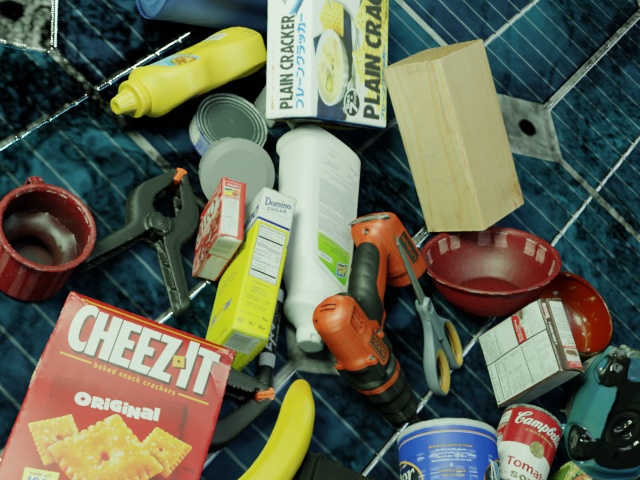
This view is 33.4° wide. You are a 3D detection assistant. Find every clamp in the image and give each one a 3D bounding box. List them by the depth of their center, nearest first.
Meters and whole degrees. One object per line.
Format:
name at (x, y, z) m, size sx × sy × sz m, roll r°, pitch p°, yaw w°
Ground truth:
clamp at (-0.146, 0.150, 1.014) m, size 0.209 × 0.036 × 0.164 m, roll -8°, pitch 66°, yaw -29°
clamp at (-0.180, -0.009, 1.096) m, size 0.120 × 0.039 × 0.171 m, roll 24°, pitch 48°, yaw -23°

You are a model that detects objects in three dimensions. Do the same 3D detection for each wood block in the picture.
wood block at (0.159, -0.122, 1.267) m, size 0.090 × 0.090 × 0.206 m, roll -30°, pitch 110°, yaw -41°

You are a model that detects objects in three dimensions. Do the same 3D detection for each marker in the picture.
marker at (-0.053, 0.105, 1.109) m, size 0.020 × 0.020 × 0.121 m, roll 19°, pitch 53°, yaw -19°

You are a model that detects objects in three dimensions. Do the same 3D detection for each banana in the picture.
banana at (-0.056, 0.209, 0.995) m, size 0.070 × 0.037 × 0.197 m, roll 35°, pitch 57°, yaw 20°

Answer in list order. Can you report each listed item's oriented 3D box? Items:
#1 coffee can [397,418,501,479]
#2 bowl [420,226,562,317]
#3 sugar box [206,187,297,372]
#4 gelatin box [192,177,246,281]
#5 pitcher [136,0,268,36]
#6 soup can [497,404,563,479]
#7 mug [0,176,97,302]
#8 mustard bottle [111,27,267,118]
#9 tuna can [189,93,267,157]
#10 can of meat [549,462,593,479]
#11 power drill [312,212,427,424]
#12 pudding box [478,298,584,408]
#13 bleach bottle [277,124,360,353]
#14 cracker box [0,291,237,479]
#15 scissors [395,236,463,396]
coffee can at (0.131, 0.261, 1.059) m, size 0.102 × 0.103 × 0.140 m, roll 14°, pitch 55°, yaw -22°
bowl at (0.196, 0.043, 1.238) m, size 0.162 × 0.055 × 0.162 m, roll -2°, pitch 28°, yaw 1°
sugar box at (-0.073, 0.041, 1.090) m, size 0.048 × 0.093 × 0.176 m, roll 21°, pitch 52°, yaw -18°
gelatin box at (-0.105, -0.010, 1.105) m, size 0.030 × 0.089 × 0.073 m, roll 14°, pitch 55°, yaw -19°
pitcher at (-0.087, -0.308, 1.277) m, size 0.242 × 0.145 × 0.149 m, roll 5°, pitch 60°, yaw -30°
soup can at (0.214, 0.237, 1.146) m, size 0.068 × 0.069 × 0.102 m, roll 36°, pitch 51°, yaw -5°
mug at (-0.270, -0.004, 1.012) m, size 0.093 × 0.082 × 0.117 m, roll 0°, pitch 61°, yaw -30°
mustard bottle at (-0.153, -0.181, 1.185) m, size 0.191 × 0.096 × 0.058 m, roll -33°, pitch 115°, yaw -39°
tuna can at (-0.105, -0.123, 1.214) m, size 0.086 × 0.034 × 0.086 m, roll 14°, pitch 55°, yaw -21°
can of meat at (0.275, 0.302, 1.147) m, size 0.084 × 0.058 × 0.102 m, roll 41°, pitch 49°, yaw 2°
power drill at (0.066, 0.078, 1.132) m, size 0.184 × 0.057 × 0.187 m, roll 56°, pitch 34°, yaw -36°
pudding box at (0.234, 0.128, 1.197) m, size 0.039 × 0.114 × 0.090 m, roll 4°, pitch 60°, yaw -32°
bleach bottle at (-0.008, 0.001, 1.164) m, size 0.102 × 0.068 × 0.250 m, roll 32°, pitch 48°, yaw -36°
cracker box at (-0.179, 0.170, 0.922) m, size 0.164 × 0.072 × 0.213 m, roll 21°, pitch 55°, yaw -9°
scissors at (0.111, 0.092, 1.136) m, size 0.201 × 0.016 × 0.096 m, roll 53°, pitch 40°, yaw -44°
